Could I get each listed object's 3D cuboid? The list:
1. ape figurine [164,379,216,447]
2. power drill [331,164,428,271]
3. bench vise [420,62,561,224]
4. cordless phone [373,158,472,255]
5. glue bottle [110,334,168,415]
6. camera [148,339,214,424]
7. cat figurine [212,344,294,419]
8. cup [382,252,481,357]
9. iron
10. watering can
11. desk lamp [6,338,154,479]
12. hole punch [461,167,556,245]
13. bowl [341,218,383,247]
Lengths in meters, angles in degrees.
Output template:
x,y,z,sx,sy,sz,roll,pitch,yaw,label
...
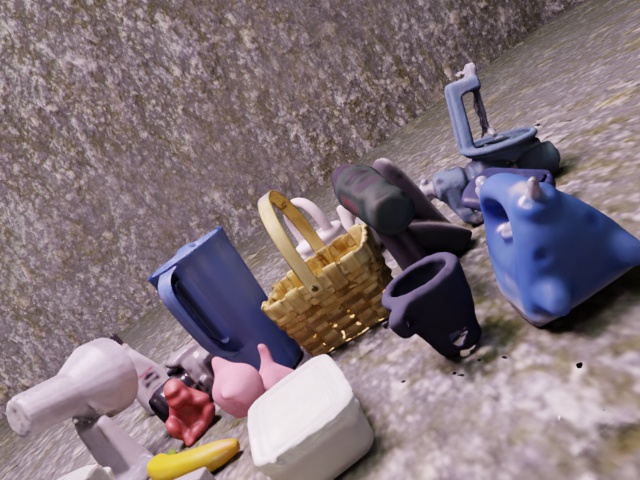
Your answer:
x,y,z,sx,sy,sz,roll,pitch,yaw,label
-0.204,0.253,0.868,0.078,0.092,0.076,-34,10,7,ape figurine
0.094,-0.012,0.776,0.075,0.208,0.229,-36,10,-3,power drill
0.239,-0.147,0.892,0.207,0.220,0.121,-36,10,-4,bench vise
0.135,-0.050,0.882,0.094,0.185,0.147,-38,10,-13,cordless phone
-0.353,0.253,1.120,0.037,0.173,0.078,-25,15,45,glue bottle
-0.233,0.243,0.982,0.137,0.101,0.143,-41,12,-31,camera
-0.085,0.183,0.722,0.067,0.118,0.128,-29,12,32,cat figurine
0.119,0.081,0.591,0.091,0.095,0.118,-26,14,42,cup
0.211,-0.015,0.600,0.118,0.141,0.258,-35,10,3,iron
0.008,0.004,1.026,0.100,0.194,0.173,-28,12,34,watering can
-0.338,0.277,0.845,0.117,0.213,0.203,-30,12,29,desk lamp
0.263,-0.059,0.780,0.101,0.091,0.109,-24,16,49,hole punch
0.085,-0.007,1.172,0.167,0.075,0.167,-34,10,7,bowl
